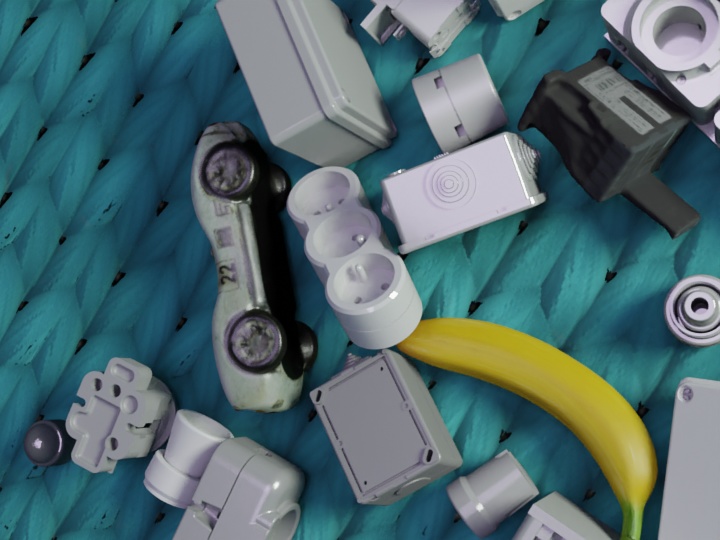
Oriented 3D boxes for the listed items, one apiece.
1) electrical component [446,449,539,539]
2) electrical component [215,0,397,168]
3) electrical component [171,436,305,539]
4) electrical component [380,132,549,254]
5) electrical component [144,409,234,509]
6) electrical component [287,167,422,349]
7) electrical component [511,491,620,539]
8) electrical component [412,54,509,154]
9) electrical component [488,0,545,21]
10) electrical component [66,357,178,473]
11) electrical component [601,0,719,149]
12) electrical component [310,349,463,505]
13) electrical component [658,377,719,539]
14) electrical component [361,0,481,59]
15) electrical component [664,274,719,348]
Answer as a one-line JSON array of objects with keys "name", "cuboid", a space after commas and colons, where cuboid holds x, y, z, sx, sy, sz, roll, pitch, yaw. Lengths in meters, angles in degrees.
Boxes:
[{"name": "electrical component", "cuboid": [0.084, 0.140, 0.679, 0.046, 0.040, 0.040, -37, 74, 6]}, {"name": "electrical component", "cuboid": [-0.034, -0.130, 0.712, 0.056, 0.109, 0.108, -27, 76, 17]}, {"name": "electrical component", "cuboid": [-0.080, 0.168, 0.723, 0.059, 0.054, 0.095, 26, 93, 19]}, {"name": "electrical component", "cuboid": [0.066, -0.050, 0.676, 0.100, 0.100, 0.048, -20, 91, 16]}, {"name": "electrical component", "cuboid": [-0.119, 0.131, 0.745, 0.045, 0.045, 0.055, 30, 94, 19]}, {"name": "electrical component", "cuboid": [0.000, 0.000, 0.705, 0.052, 0.073, 0.138, -27, 46, 0]}, {"name": "electrical component", "cuboid": [0.154, 0.200, 0.622, 0.150, 0.089, 0.061, 32, 95, 19]}, {"name": "electrical component", "cuboid": [0.067, -0.109, 0.706, 0.047, 0.055, 0.055, -24, 77, 11]}, {"name": "electrical component", "cuboid": [0.113, -0.222, 0.674, 0.109, 0.109, 0.056, -31, 73, 13]}, {"name": "electrical component", "cuboid": [-0.164, 0.102, 0.757, 0.058, 0.057, 0.078, 23, 91, 19]}, {"name": "electrical component", "cuboid": [0.247, -0.124, 0.643, 0.105, 0.060, 0.186, -43, 73, 9]}, {"name": "electrical component", "cuboid": [0.016, 0.097, 0.699, 0.062, 0.061, 0.096, -31, 68, 13]}, {"name": "electrical component", "cuboid": [0.232, 0.121, 0.603, 0.109, 0.056, 0.108, 4, 85, 46]}, {"name": "electrical component", "cuboid": [0.043, -0.182, 0.728, 0.064, 0.042, 0.081, 44, 99, 16]}, {"name": "electrical component", "cuboid": [0.203, 0.024, 0.640, 0.043, 0.062, 0.043, -2, 83, 18]}]
